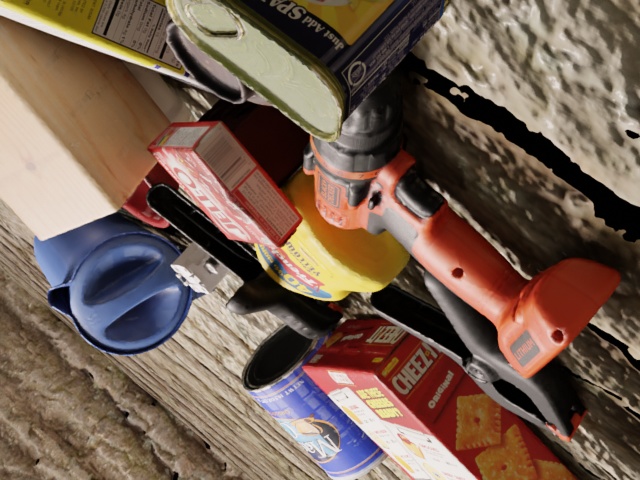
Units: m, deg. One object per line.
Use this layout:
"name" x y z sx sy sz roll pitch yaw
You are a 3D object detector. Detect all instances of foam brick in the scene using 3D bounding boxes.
"foam brick" -0.047 -0.068 0.719 0.051 0.053 0.078 50 160 -24

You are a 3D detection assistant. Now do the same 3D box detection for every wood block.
"wood block" -0.201 -0.111 0.690 0.091 0.090 0.206 -17 120 38

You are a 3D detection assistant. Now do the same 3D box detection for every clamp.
"clamp" -0.053 0.029 0.905 0.165 0.036 0.209 47 -171 35
"clamp" 0.110 0.077 0.750 0.171 0.039 0.120 46 164 -12

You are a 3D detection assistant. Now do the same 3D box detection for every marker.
"marker" -0.205 -0.033 1.142 0.121 0.020 0.020 21 163 -3

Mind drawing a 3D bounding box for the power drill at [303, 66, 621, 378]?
"power drill" 0.071 -0.013 0.592 0.188 0.057 0.184 41 167 12

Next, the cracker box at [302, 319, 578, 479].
"cracker box" 0.104 0.160 0.911 0.213 0.072 0.164 47 161 -12

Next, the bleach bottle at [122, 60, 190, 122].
"bleach bottle" -0.188 -0.173 0.747 0.103 0.068 0.250 43 168 51

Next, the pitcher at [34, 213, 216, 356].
"pitcher" -0.233 0.029 1.198 0.149 0.145 0.243 44 172 -29

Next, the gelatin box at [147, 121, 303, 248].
"gelatin box" -0.061 -0.035 0.685 0.089 0.030 0.073 50 161 -25

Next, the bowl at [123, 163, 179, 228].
"bowl" -0.177 -0.086 0.954 0.162 0.055 0.162 38 162 14

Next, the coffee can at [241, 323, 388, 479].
"coffee can" 0.004 0.157 1.066 0.140 0.102 0.103 49 162 -20

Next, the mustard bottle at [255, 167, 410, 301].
"mustard bottle" -0.006 0.001 0.787 0.096 0.058 0.192 45 163 -6

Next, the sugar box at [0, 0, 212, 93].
"sugar box" -0.133 -0.136 0.629 0.093 0.048 0.175 25 -172 42

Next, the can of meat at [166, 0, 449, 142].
"can of meat" -0.004 -0.108 0.476 0.102 0.084 0.057 38 163 12
